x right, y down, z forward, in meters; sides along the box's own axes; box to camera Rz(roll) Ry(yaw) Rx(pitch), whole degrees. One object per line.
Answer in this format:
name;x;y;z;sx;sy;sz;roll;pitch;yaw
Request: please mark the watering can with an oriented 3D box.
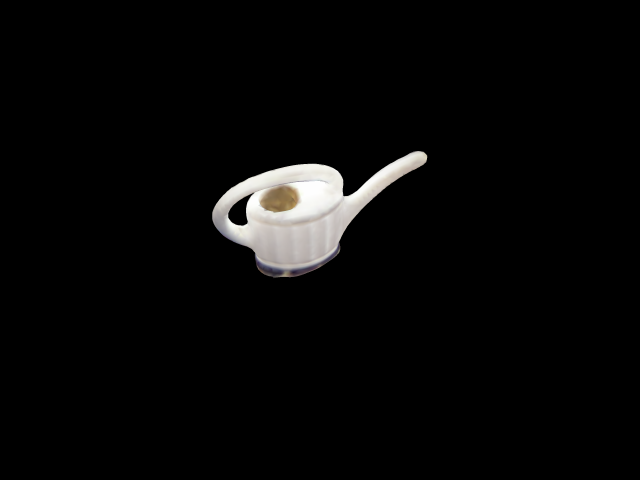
watering can;0.003;-0.043;0.850;0.348;0.106;0.219;-11;-38;-9
